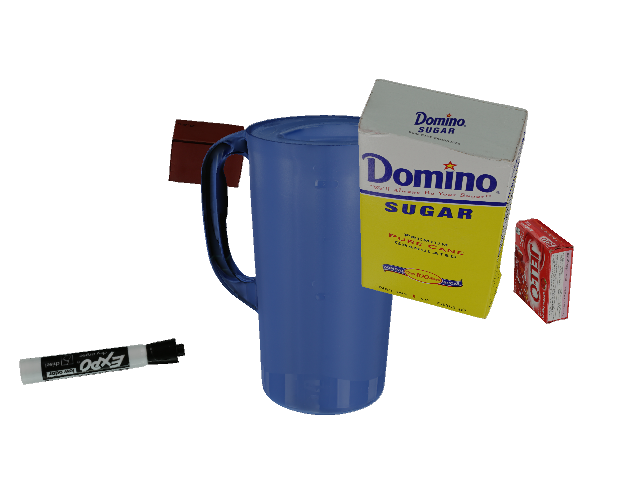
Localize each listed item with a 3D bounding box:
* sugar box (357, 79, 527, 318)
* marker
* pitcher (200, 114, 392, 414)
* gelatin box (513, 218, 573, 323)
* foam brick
[{"bbox_3d":[0.073,-0.020,0.673,0.093,0.048,0.176,14,-30,13],"label":"sugar box"},{"bbox_3d":[-0.162,0.090,0.799,0.121,0.020,0.020,-7,1,-10],"label":"marker"},{"bbox_3d":[-0.007,0.018,0.905,0.144,0.243,0.149,-11,20,-34],"label":"pitcher"},{"bbox_3d":[0.233,0.031,1.126,0.030,0.089,0.073,-11,28,-15],"label":"gelatin box"},{"bbox_3d":[-0.122,-0.095,1.155,0.078,0.051,0.053,5,30,-6],"label":"foam brick"}]
